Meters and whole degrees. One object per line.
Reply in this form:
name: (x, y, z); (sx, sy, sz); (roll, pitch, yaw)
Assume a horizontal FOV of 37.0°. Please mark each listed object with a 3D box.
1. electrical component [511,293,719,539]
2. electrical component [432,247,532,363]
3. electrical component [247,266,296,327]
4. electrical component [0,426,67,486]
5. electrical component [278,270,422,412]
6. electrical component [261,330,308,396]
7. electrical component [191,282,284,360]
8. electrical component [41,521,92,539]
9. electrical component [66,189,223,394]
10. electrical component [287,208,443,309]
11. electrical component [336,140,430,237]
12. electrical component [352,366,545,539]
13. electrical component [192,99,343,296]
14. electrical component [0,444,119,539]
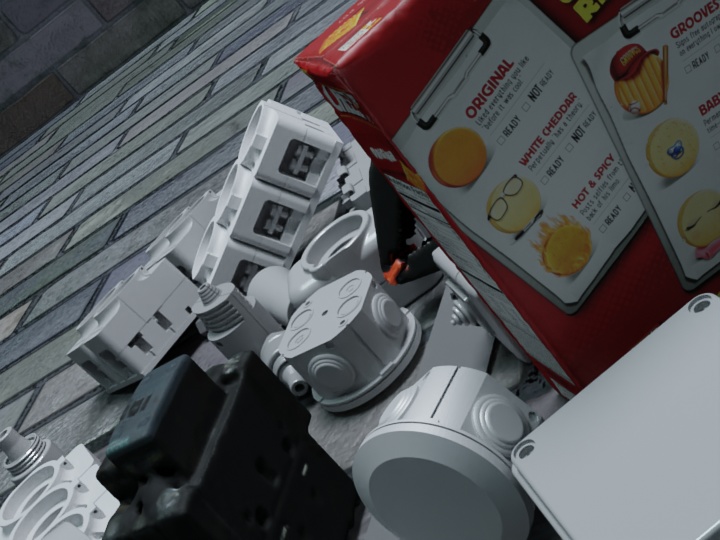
electrical component: (0.125, 0.075, 0.388); (0.109, 0.056, 0.108); (-40, 22, 1)
electrical component: (0.089, 0.002, 0.569); (0.096, 0.061, 0.061); (-40, 33, -1)
electrical component: (-0.050, 0.024, 0.785); (0.044, 0.044, 0.065); (-46, 28, -14)
electrical component: (-0.261, 0.150, 0.851); (0.043, 0.062, 0.043); (-33, 23, 16)
electrical component: (-0.006, 0.043, 0.663); (0.080, 0.051, 0.080); (-34, 23, 17)
electrical component: (-0.045, 0.064, 0.709); (0.035, 0.035, 0.061); (-39, 24, 3)
electrical component: (-0.084, 0.040, 0.752); (0.043, 0.081, 0.043); (-33, 23, 16)
electrical component: (-0.129, 0.175, 0.543); (0.060, 0.108, 0.108); (-44, 22, -25)
electrical component: (-0.168, 0.012, 0.942); (0.186, 0.060, 0.105); (-53, 14, -29)
electrical component: (0.000, 0.000, 0.724); (0.095, 0.059, 0.053); (-36, 22, 10)
electrical component: (0.020, -0.063, 0.806); (0.079, 0.063, 0.121); (-36, 22, 9)
electrical component: (0.041, 0.086, 0.471); (0.080, 0.080, 0.051); (-21, 24, 40)
electrical component: (-0.077, -0.052, 0.853); (0.089, 0.062, 0.150); (-118, 51, -69)
electrical component: (-0.180, 0.174, 0.677); (0.089, 0.061, 0.150); (-46, 23, -13)
